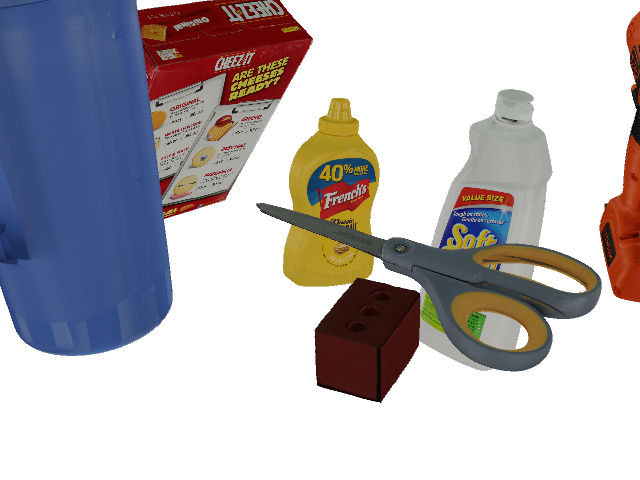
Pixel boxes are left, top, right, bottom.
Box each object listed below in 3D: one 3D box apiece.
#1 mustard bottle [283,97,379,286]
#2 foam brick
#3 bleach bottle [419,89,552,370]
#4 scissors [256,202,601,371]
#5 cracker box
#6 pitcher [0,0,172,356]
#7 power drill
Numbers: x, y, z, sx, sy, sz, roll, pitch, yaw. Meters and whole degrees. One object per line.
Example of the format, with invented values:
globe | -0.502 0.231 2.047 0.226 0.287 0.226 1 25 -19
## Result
mustard bottle | 0.014 -0.051 1.097 0.096 0.192 0.058 -5 20 -25
foam brick | 0.036 0.071 0.780 0.053 0.051 0.078 12 34 22
bleach bottle | 0.143 -0.013 0.936 0.103 0.251 0.067 27 36 33
scissors | 0.046 0.022 0.572 0.202 0.016 0.096 8 41 15
cracker box | -0.123 -0.105 0.913 0.163 0.072 0.214 -20 -26 -41
pitcher | -0.170 -0.048 0.663 0.149 0.243 0.145 -11 28 -9
power drill | 0.240 -0.049 0.747 0.057 0.188 0.184 4 37 7
